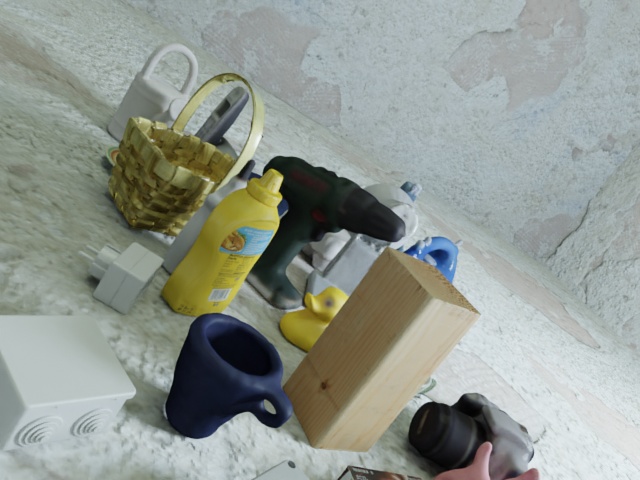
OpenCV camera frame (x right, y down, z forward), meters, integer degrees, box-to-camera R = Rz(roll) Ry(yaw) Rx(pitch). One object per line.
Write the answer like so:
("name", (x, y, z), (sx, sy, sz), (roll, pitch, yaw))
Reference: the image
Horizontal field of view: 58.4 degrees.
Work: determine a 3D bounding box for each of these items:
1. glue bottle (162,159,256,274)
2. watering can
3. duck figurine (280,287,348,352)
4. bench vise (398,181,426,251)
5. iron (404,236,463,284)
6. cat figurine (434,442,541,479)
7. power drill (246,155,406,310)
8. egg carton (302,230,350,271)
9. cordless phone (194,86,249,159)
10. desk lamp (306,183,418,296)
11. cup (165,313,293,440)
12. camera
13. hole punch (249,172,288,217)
("glue bottle", (-0.130, -0.030, 0.722), (0.037, 0.173, 0.078), (40, 17, 15))
("watering can", (-0.277, -0.249, 1.001), (0.172, 0.194, 0.101), (41, 17, 20))
("duck figurine", (0.008, 0.104, 0.776), (0.105, 0.086, 0.077), (24, 20, -33))
("bench vise", (0.116, -0.045, 1.163), (0.122, 0.219, 0.207), (25, 19, -30))
("iron", (0.237, 0.044, 1.293), (0.118, 0.141, 0.259), (45, 19, 30))
("cat figurine", (0.192, 0.276, 0.607), (0.067, 0.117, 0.127), (26, 19, -27))
("power drill", (-0.015, -0.007, 0.821), (0.229, 0.208, 0.076), (42, 18, 21))
("egg carton", (0.010, 0.004, 1.085), (0.108, 0.069, 0.150), (21, 22, -40))
("cordless phone", (-0.179, -0.183, 1.028), (0.094, 0.185, 0.147), (20, 22, -41))
("desk lamp", (0.079, 0.015, 0.937), (0.118, 0.213, 0.203), (33, 17, -8))
("cup", (-0.083, 0.135, 0.498), (0.117, 0.095, 0.092), (42, 18, 21))
("camera", (0.184, 0.241, 0.717), (0.137, 0.100, 0.143), (31, 17, -13))
("hole punch", (-0.117, -0.056, 0.964), (0.108, 0.091, 0.101), (38, 17, 10))
